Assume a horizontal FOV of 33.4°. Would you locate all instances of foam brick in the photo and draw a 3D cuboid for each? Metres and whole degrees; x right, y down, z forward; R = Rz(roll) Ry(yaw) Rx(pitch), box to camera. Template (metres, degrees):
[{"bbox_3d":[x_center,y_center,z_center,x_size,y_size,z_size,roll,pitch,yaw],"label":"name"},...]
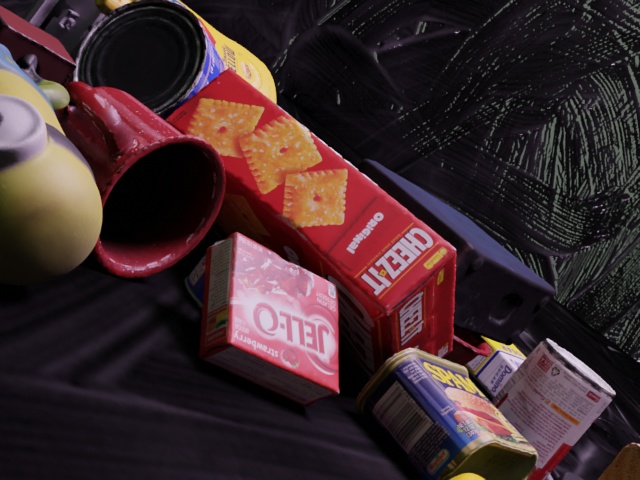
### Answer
[{"bbox_3d":[-0.194,-0.095,0.644,0.052,0.078,0.051,28,14,-38],"label":"foam brick"}]

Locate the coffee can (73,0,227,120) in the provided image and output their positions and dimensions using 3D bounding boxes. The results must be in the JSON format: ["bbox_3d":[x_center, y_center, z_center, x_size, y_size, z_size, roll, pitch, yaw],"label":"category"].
[{"bbox_3d":[-0.111,-0.103,0.817,0.103,0.103,0.140,42,-6,25],"label":"coffee can"}]

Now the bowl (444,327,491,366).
[{"bbox_3d":[0.068,0.067,0.920,0.162,0.055,0.162,36,9,-7],"label":"bowl"}]

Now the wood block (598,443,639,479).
[{"bbox_3d":[0.224,0.193,0.632,0.205,0.091,0.090,25,15,-51],"label":"wood block"}]

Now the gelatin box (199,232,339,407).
[{"bbox_3d":[-0.027,0.047,0.617,0.089,0.030,0.073,30,47,-37],"label":"gelatin box"}]

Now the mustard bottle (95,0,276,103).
[{"bbox_3d":[-0.119,-0.161,0.929,0.191,0.058,0.096,31,42,-44],"label":"mustard bottle"}]

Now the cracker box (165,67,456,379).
[{"bbox_3d":[-0.005,0.001,0.754,0.214,0.072,0.164,42,-17,24],"label":"cracker box"}]

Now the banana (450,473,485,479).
[{"bbox_3d":[0.086,0.162,0.559,0.069,0.037,0.197,36,9,6],"label":"banana"}]

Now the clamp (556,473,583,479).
[{"bbox_3d":[0.233,0.225,0.818,0.171,0.039,0.120,21,12,-47],"label":"clamp"}]

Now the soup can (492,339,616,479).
[{"bbox_3d":[0.164,0.133,0.803,0.068,0.102,0.068,37,8,-6],"label":"soup can"}]

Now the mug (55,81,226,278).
[{"bbox_3d":[-0.119,-0.045,0.617,0.082,0.093,0.117,38,-19,33],"label":"mug"}]

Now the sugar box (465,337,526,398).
[{"bbox_3d":[0.176,0.118,1.121,0.093,0.048,0.176,30,10,-40],"label":"sugar box"}]

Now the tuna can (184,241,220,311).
[{"bbox_3d":[-0.044,0.038,0.693,0.086,0.034,0.086,36,9,-7],"label":"tuna can"}]

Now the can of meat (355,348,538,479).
[{"bbox_3d":[0.084,0.124,0.691,0.102,0.057,0.084,26,18,-51],"label":"can of meat"}]
